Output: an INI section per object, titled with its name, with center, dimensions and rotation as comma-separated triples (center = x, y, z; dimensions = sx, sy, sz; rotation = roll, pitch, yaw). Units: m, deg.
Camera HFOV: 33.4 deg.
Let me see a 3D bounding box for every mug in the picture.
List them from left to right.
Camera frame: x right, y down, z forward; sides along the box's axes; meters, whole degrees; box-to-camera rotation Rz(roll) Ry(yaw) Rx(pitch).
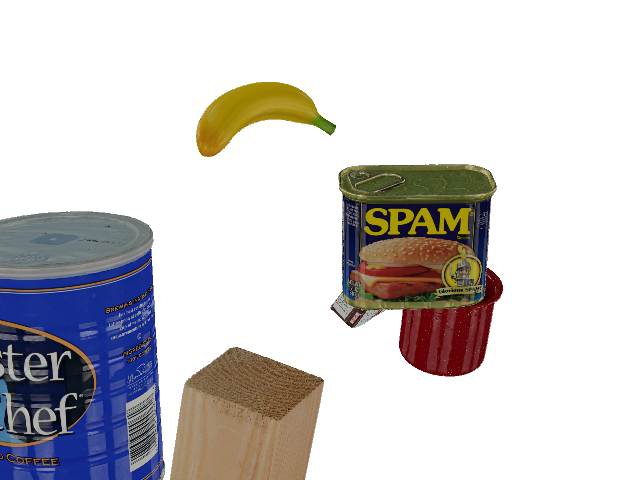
[mug]
center = 0.114, 0.066, 0.997
dimensions = 0.093, 0.081, 0.117
rotation = -2, 29, -11

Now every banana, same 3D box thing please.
[banana]
center = -0.061, -0.122, 1.030
dimensions = 0.070, 0.037, 0.197
rotation = 42, 35, 23

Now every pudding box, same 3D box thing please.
[pudding box]
center = 0.074, 0.043, 1.192
dimensions = 0.113, 0.039, 0.090
rotation = -26, -24, -50

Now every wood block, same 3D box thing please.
[wood block]
center = -0.070, 0.208, 0.903
dimensions = 0.090, 0.206, 0.090
rotation = 18, 22, 19

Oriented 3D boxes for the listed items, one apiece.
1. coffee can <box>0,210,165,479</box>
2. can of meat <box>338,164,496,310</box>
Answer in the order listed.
[coffee can]
center = -0.138, 0.064, 0.573
dimensions = 0.103, 0.140, 0.103
rotation = -1, 16, 0
[can of meat]
center = 0.063, -0.002, 0.712
dimensions = 0.102, 0.084, 0.057
rotation = 0, 24, -1
